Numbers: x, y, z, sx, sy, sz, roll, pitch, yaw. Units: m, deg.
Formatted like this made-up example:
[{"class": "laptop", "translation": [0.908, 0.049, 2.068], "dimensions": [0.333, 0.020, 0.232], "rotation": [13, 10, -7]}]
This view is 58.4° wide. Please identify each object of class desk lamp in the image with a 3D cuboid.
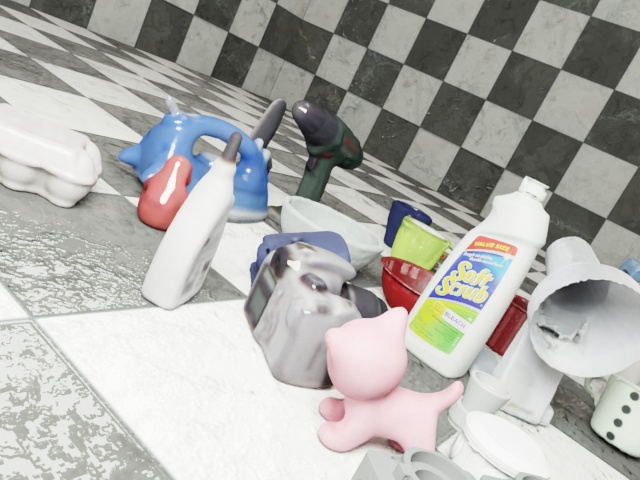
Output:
[{"class": "desk lamp", "translation": [0.267, 0.104, 0.668], "dimensions": [0.118, 0.213, 0.203], "rotation": [26, 14, 0]}]

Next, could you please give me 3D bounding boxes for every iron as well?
[{"class": "iron", "translation": [-0.151, -0.114, 0.852], "dimensions": [0.259, 0.141, 0.118], "rotation": [10, 21, -47]}]

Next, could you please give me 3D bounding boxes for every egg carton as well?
[{"class": "egg carton", "translation": [-0.321, -0.096, 0.637], "dimensions": [0.151, 0.069, 0.107], "rotation": [21, 15, -20]}]

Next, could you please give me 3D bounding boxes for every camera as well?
[{"class": "camera", "translation": [0.010, 0.070, 0.569], "dimensions": [0.137, 0.101, 0.142], "rotation": [19, 16, -27]}]

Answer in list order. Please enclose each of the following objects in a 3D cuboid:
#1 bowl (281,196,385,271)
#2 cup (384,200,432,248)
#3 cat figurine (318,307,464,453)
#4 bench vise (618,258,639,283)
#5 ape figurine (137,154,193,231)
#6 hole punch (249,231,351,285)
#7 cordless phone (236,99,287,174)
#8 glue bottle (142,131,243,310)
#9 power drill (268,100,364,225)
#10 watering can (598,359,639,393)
[{"class": "bowl", "translation": [0.008, 0.003, 0.853], "dimensions": [0.167, 0.075, 0.167], "rotation": [25, 14, -6]}, {"class": "cup", "translation": [0.173, -0.022, 1.191], "dimensions": [0.091, 0.095, 0.118], "rotation": [28, 14, 6]}, {"class": "cat figurine", "translation": [0.052, 0.113, 0.454], "dimensions": [0.128, 0.118, 0.067], "rotation": [25, 14, -5]}, {"class": "bench vise", "translation": [0.493, 0.111, 1.025], "dimensions": [0.122, 0.219, 0.207], "rotation": [21, 15, -19]}, {"class": "ape figurine", "translation": [-0.184, -0.061, 0.710], "dimensions": [0.077, 0.092, 0.076], "rotation": [31, 15, 17]}, {"class": "hole punch", "translation": [-0.026, 0.026, 0.681], "dimensions": [0.101, 0.091, 0.108], "rotation": [22, 15, -17]}, {"class": "cordless phone", "translation": [-0.121, -0.166, 1.000], "dimensions": [0.094, 0.185, 0.147], "rotation": [26, 14, -1]}, {"class": "glue bottle", "translation": [-0.109, -0.021, 0.535], "dimensions": [0.037, 0.173, 0.078], "rotation": [28, 14, 6]}, {"class": "power drill", "translation": [-0.013, -0.122, 0.987], "dimensions": [0.075, 0.208, 0.230], "rotation": [33, 16, 25]}, {"class": "watering can", "translation": [0.493, 0.184, 0.822], "dimensions": [0.100, 0.194, 0.173], "rotation": [29, 14, 10]}]
